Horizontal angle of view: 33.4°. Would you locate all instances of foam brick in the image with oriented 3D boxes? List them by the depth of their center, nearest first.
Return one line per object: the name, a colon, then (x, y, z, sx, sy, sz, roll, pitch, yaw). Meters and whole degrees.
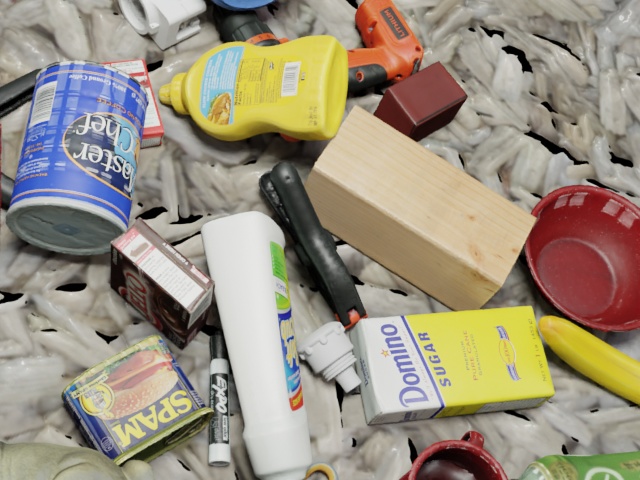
foam brick: (0.104, -0.140, 1.116, 0.078, 0.053, 0.051, -31, 76, -28)

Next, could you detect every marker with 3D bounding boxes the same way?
marker: (-0.088, 0.137, 0.940, 0.020, 0.020, 0.121, 5, 63, -14)

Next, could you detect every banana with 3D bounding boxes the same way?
banana: (0.290, 0.124, 1.027, 0.198, 0.070, 0.037, 27, 72, -2)

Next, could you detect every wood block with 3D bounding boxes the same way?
wood block: (0.090, -0.026, 1.033, 0.206, 0.091, 0.090, 32, 60, 2)

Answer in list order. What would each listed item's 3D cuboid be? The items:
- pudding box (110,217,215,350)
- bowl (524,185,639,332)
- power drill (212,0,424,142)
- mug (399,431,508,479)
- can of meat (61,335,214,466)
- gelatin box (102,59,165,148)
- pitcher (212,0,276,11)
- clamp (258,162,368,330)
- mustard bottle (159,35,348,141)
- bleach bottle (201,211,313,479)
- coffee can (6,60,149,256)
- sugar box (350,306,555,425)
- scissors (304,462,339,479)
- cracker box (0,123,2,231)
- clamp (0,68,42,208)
pudding box: (-0.137, 0.040, 0.921, 0.090, 0.114, 0.039, 40, 64, 6)
bowl: (0.271, 0.027, 1.078, 0.162, 0.055, 0.162, 6, 63, -13)
power drill: (-0.001, -0.202, 1.117, 0.187, 0.057, 0.184, -22, 70, -22)
mug: (0.111, 0.218, 0.920, 0.093, 0.082, 0.117, 26, 60, -2)
can of meat: (-0.155, 0.140, 0.899, 0.102, 0.057, 0.084, -28, 72, -26)
gelatin box: (-0.198, -0.130, 1.038, 0.073, 0.030, 0.089, -11, 69, -19)
pitcher: (-0.114, -0.351, 1.096, 0.144, 0.149, 0.243, 16, 42, -48)
clamp: (-0.006, 0.001, 0.977, 0.039, 0.120, 0.171, -32, 85, -2)
mustard bottle: (-0.071, -0.143, 1.025, 0.192, 0.058, 0.096, 2, 78, 25)
bleach bottle: (-0.047, 0.107, 0.932, 0.068, 0.102, 0.251, -14, 73, 7)
coffee can: (-0.210, -0.070, 0.933, 0.102, 0.103, 0.140, 10, 65, -11)
sugar box: (0.123, 0.115, 0.997, 0.176, 0.048, 0.093, -3, 65, -19)
scissors: (0.004, 0.287, 0.892, 0.096, 0.016, 0.201, 12, 61, -8)
cracker box: (-0.343, -0.046, 0.847, 0.164, 0.214, 0.072, 24, 59, -3)
clamp: (-0.336, -0.098, 0.977, 0.209, 0.036, 0.164, 7, 63, -16)
